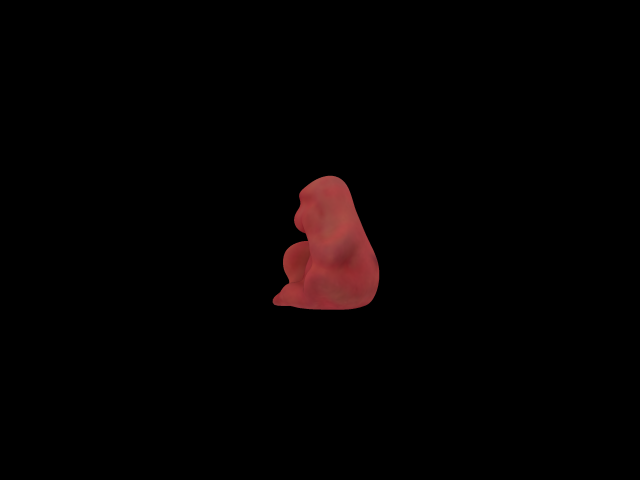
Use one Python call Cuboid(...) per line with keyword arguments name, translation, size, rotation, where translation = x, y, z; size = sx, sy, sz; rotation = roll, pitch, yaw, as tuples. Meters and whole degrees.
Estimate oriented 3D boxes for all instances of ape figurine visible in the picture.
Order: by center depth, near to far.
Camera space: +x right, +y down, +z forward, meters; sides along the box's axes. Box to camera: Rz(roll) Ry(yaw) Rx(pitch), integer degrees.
Cuboid(name="ape figurine", translation=(0.004, 0.001, 0.400), size=(0.076, 0.092, 0.078), rotation=(0, 0, 0))
